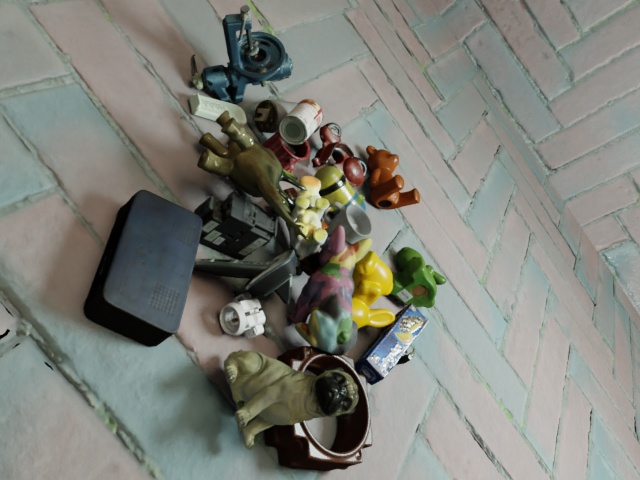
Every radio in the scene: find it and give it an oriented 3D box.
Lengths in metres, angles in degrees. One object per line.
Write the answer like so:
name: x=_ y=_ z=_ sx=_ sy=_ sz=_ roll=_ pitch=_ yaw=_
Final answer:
radio: x=-0.274 y=0.039 z=0.855 sx=0.131 sy=0.073 sz=0.230 roll=30 pitch=44 yaw=-31

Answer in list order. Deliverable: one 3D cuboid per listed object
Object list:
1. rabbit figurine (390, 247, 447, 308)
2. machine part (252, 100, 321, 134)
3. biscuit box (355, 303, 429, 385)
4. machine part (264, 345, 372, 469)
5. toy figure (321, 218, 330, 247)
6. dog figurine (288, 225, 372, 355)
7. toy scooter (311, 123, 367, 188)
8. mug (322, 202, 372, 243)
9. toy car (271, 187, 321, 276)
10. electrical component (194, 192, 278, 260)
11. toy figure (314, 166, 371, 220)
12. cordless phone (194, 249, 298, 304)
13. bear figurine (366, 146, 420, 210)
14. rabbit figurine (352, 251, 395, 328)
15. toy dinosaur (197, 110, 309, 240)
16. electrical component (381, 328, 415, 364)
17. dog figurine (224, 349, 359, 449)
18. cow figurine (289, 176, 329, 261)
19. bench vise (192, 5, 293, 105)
rabbit figurine: x=0.252 y=0.084 z=1.382 sx=0.159 sy=0.121 sz=0.170 roll=34 pitch=29 yaw=-20
machine part: x=-0.074 y=-0.295 z=1.302 sx=0.243 sy=0.079 sz=0.079 roll=-13 pitch=76 yaw=-52
biscuit box: x=0.158 y=0.226 z=1.179 sx=0.059 sy=0.063 sz=0.203 roll=47 pitch=51 yaw=2
machine part: x=0.000 y=0.303 z=0.972 sx=0.201 sy=0.087 sz=0.201 roll=25 pitch=48 yaw=-38
toy figure: x=-0.004 y=-0.003 z=1.196 sx=0.064 sy=0.058 sz=0.154 roll=-13 pitch=78 yaw=-31
dog figurine: x=0.033 y=0.088 z=1.033 sx=0.108 sy=0.219 sz=0.192 roll=21 pitch=6 yaw=-23
toy scooter: x=0.039 y=-0.195 z=1.357 sx=0.183 sy=0.075 sz=0.135 roll=56 pitch=47 yaw=-19
mug: x=0.046 y=-0.030 z=1.231 sx=0.109 sy=0.107 sz=0.081 roll=42 pitch=40 yaw=-15
toy car: x=-0.040 y=-0.020 z=1.143 sx=0.089 sy=0.053 sz=0.202 roll=-19 pitch=78 yaw=-7
electrical component: x=-0.162 y=-0.028 z=0.989 sx=0.134 sy=0.115 sz=0.058 roll=30 pitch=44 yaw=-35
toy figure: x=0.054 y=-0.101 z=1.303 sx=0.180 sy=0.089 sz=0.082 roll=47 pitch=32 yaw=-12
cordless phone: x=-0.136 y=0.054 z=0.989 sx=0.146 sy=0.184 sz=0.088 roll=-95 pitch=-167 yaw=-84
bear figurine: x=0.196 y=-0.183 z=1.491 sx=0.120 sy=0.132 sz=0.196 roll=34 pitch=50 yaw=-38
rabbit figurine: x=0.085 y=0.131 z=1.185 sx=0.162 sy=0.122 sz=0.173 roll=52 pitch=53 yaw=-27
toy dinosaur: x=-0.120 y=-0.131 z=1.002 sx=0.198 sy=0.105 sz=0.472 roll=35 pitch=14 yaw=-25
electrical component: x=0.182 y=0.236 z=1.253 sx=0.078 sy=0.045 sz=0.102 roll=20 pitch=52 yaw=-41
dog figurine: x=-0.049 y=0.226 z=0.866 sx=0.191 sy=0.121 sz=0.172 roll=-17 pitch=58 yaw=-11
cow figurine: x=-0.027 y=-0.045 z=1.084 sx=0.068 sy=0.098 sz=0.167 roll=11 pitch=54 yaw=-11
bench vise: x=-0.168 y=-0.386 z=1.119 sx=0.224 sy=0.240 sz=0.129 roll=-2 pitch=69 yaw=-3
